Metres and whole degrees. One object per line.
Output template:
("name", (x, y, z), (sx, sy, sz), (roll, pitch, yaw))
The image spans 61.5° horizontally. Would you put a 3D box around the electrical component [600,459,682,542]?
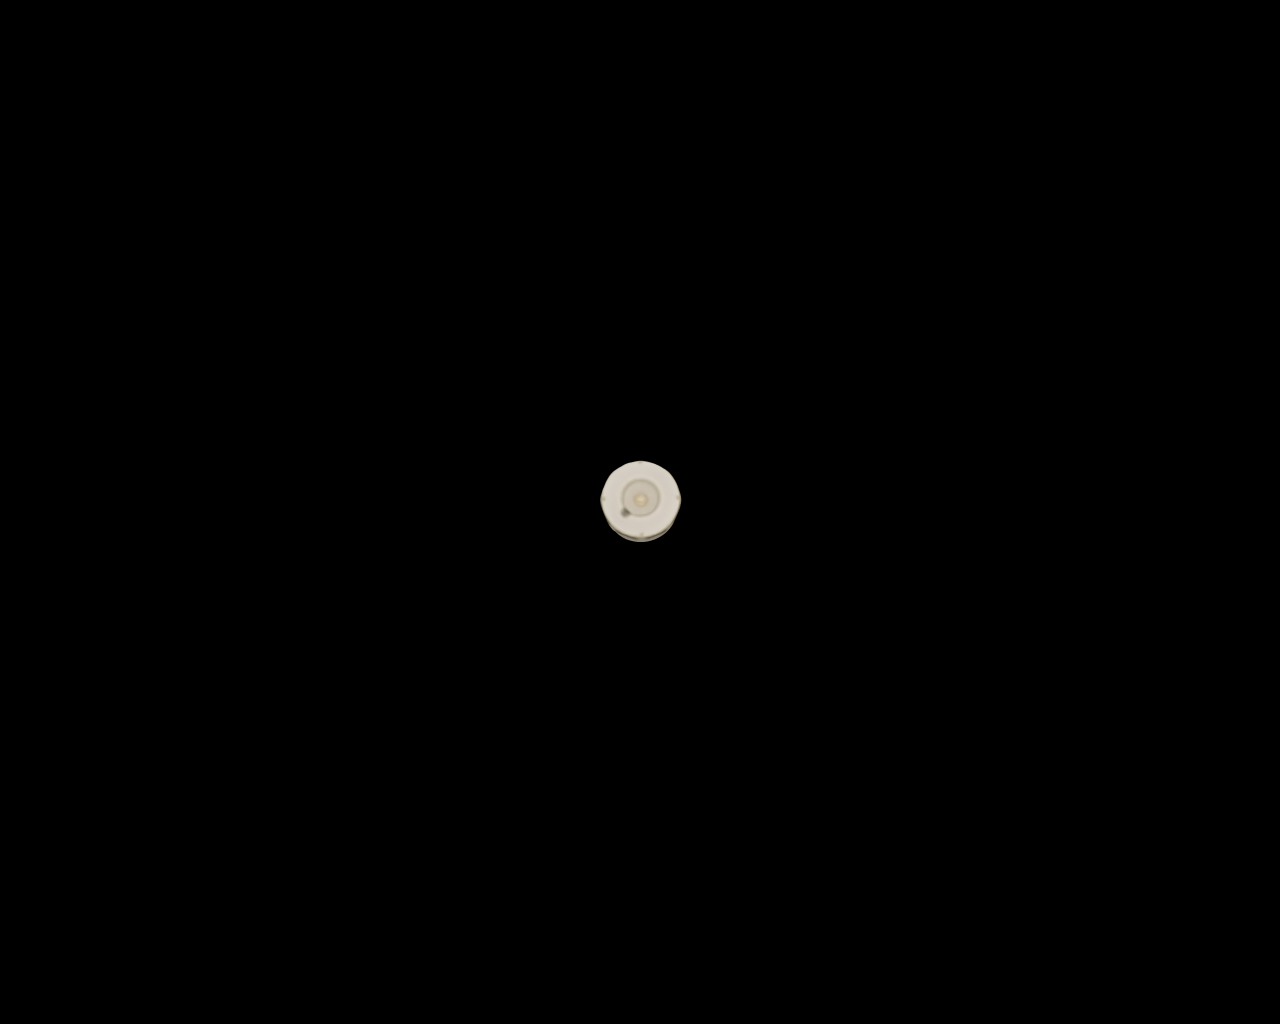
("electrical component", (0.001, -0.003, 0.650), (0.048, 0.048, 0.062), (0, -12, 0))
